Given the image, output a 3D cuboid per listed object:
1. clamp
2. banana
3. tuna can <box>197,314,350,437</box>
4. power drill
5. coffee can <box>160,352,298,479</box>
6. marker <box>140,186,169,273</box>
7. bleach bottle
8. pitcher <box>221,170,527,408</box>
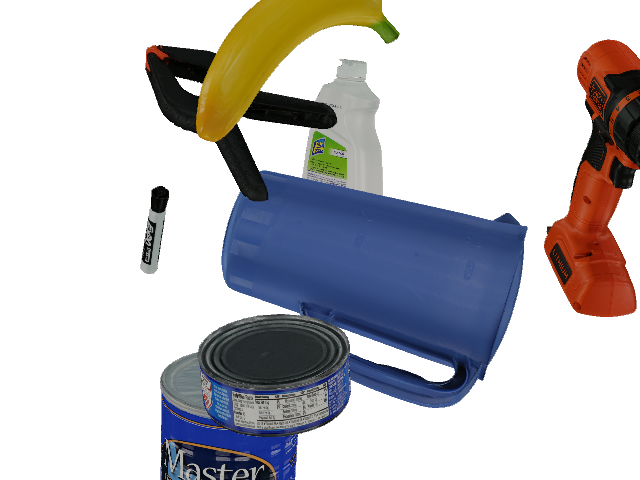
[{"bbox_3d":[-0.072,-0.117,0.917,0.120,0.171,0.039,-40,-12,-35],"label":"clamp"},{"bbox_3d":[-0.016,-0.133,0.702,0.197,0.069,0.037,-34,14,-36],"label":"banana"},{"bbox_3d":[-0.025,0.075,0.603,0.086,0.034,0.086,-3,22,1],"label":"tuna can"},{"bbox_3d":[0.227,-0.036,0.809,0.057,0.188,0.184,2,34,-6],"label":"power drill"},{"bbox_3d":[-0.068,0.165,0.791,0.103,0.140,0.103,3,19,-1],"label":"coffee can"},{"bbox_3d":[-0.179,-0.011,1.152,0.020,0.121,0.020,9,43,-9],"label":"marker"},{"bbox_3d":[0.028,-0.064,1.133,0.103,0.251,0.067,16,16,36],"label":"bleach bottle"},{"bbox_3d":[0.042,0.030,0.896,0.243,0.145,0.149,16,18,10],"label":"pitcher"}]
